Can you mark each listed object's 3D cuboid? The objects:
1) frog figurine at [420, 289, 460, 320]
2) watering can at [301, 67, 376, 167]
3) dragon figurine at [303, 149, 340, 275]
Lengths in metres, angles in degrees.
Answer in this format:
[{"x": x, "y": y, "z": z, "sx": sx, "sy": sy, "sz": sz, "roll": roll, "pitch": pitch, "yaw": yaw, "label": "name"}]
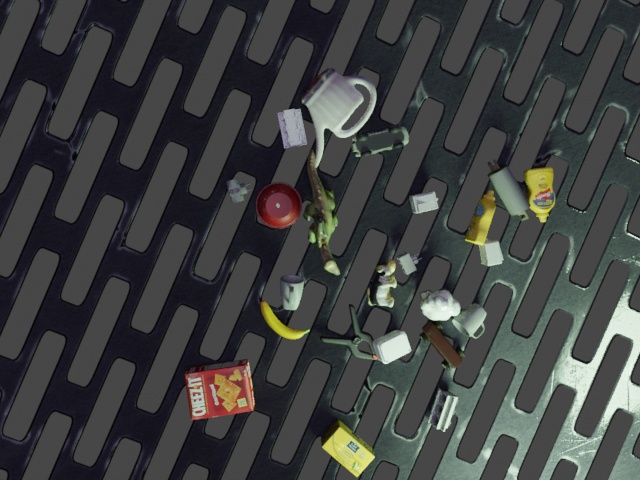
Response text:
[{"x": 0.415, "y": 0.226, "z": 1.758, "sx": 0.137, "sy": 0.160, "sz": 0.122, "roll": 15, "pitch": 95, "yaw": -5, "label": "frog figurine"}, {"x": 0.028, "y": -0.425, "z": 1.734, "sx": 0.224, "sy": 0.105, "sz": 0.346, "roll": 43, "pitch": 99, "yaw": -4, "label": "watering can"}, {"x": 0.005, "y": -0.084, "z": 1.666, "sx": 0.122, "sy": 0.245, "sz": 0.406, "roll": -12, "pitch": 103, "yaw": -1, "label": "dragon figurine"}]
